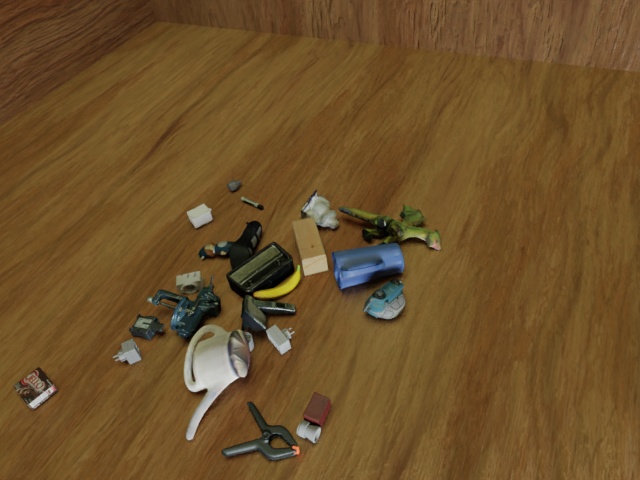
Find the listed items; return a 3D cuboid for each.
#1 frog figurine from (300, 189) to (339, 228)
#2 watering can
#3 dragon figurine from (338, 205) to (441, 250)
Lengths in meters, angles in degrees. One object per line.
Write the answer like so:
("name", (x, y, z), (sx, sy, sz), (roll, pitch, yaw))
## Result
("frog figurine", (0.006, -0.104, 2.064), (0.159, 0.120, 0.140), (38, 43, -5))
("watering can", (-0.318, 0.409, 1.570), (0.223, 0.102, 0.356), (-21, 51, 15))
("dragon figurine", (0.290, -0.072, 1.993), (0.245, 0.119, 0.415), (-22, 46, -37))
